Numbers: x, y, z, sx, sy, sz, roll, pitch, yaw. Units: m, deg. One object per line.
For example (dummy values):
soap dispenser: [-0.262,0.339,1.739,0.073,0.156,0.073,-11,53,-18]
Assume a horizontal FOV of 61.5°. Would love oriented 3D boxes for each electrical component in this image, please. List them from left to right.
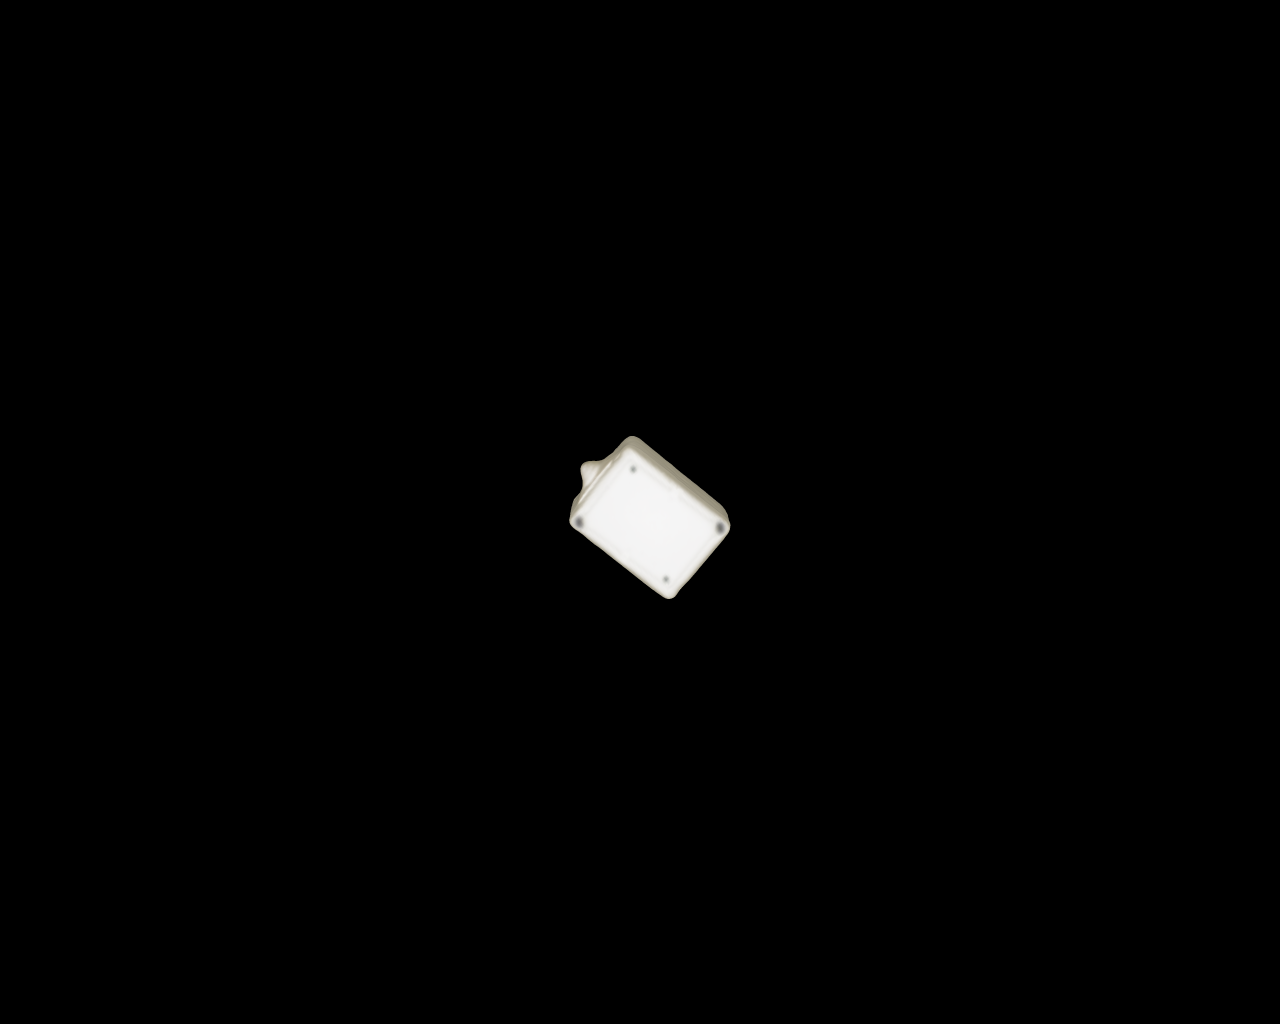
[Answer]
electrical component: [0.001,-0.003,0.650,0.096,0.061,0.061,38,9,-7]
